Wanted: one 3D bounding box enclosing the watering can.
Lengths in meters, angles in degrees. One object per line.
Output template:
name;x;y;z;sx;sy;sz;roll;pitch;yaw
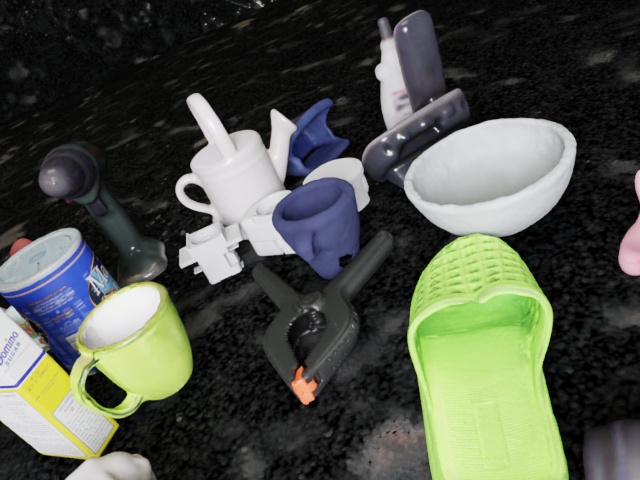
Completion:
watering can;-0.112;-0.109;0.757;0.173;0.194;0.100;-42;34;-25

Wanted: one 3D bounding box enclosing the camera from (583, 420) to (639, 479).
camera;0.207;0.106;0.287;0.136;0.101;0.143;-9;35;26

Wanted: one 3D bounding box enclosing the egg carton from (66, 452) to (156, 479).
egg carton;-0.168;0.227;0.405;0.107;0.069;0.150;13;47;46

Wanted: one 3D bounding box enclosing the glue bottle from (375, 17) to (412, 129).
glue bottle;0.110;-0.220;0.785;0.078;0.173;0.037;-19;31;11

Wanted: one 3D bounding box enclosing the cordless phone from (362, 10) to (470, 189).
cordless phone;0.103;-0.170;0.702;0.148;0.185;0.093;-35;32;-15

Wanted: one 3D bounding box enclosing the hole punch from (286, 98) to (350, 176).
hole punch;-0.028;-0.154;0.865;0.100;0.091;0.109;6;43;41

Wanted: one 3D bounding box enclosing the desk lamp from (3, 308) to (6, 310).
desk lamp;-0.478;0.073;0.725;0.202;0.214;0.118;7;44;42

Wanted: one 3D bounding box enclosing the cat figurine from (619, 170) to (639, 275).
cat figurine;0.263;-0.007;0.402;0.067;0.118;0.127;-22;31;5

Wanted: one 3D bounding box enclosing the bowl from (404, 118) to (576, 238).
bowl;0.174;-0.052;0.578;0.167;0.075;0.167;-18;31;12

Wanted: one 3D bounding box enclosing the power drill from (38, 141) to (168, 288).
power drill;-0.289;-0.039;0.765;0.075;0.209;0.229;-29;31;-6

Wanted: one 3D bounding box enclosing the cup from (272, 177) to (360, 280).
cup;0.005;0.002;0.598;0.091;0.095;0.118;-14;32;18

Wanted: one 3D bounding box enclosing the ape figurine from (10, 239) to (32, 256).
ape figurine;-0.429;0.037;0.864;0.076;0.092;0.077;-31;31;-10
